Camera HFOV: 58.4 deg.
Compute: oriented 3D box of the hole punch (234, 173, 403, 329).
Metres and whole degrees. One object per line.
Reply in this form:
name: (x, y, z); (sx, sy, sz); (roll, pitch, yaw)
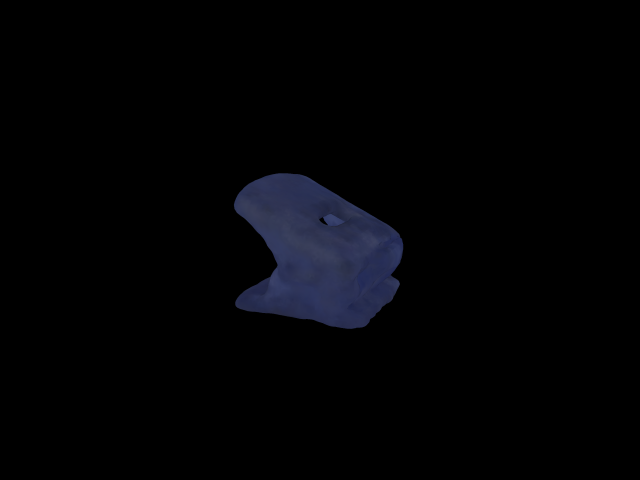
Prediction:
hole punch: (0.004, 0.001, 0.400); (0.100, 0.091, 0.109); (6, 15, 23)
